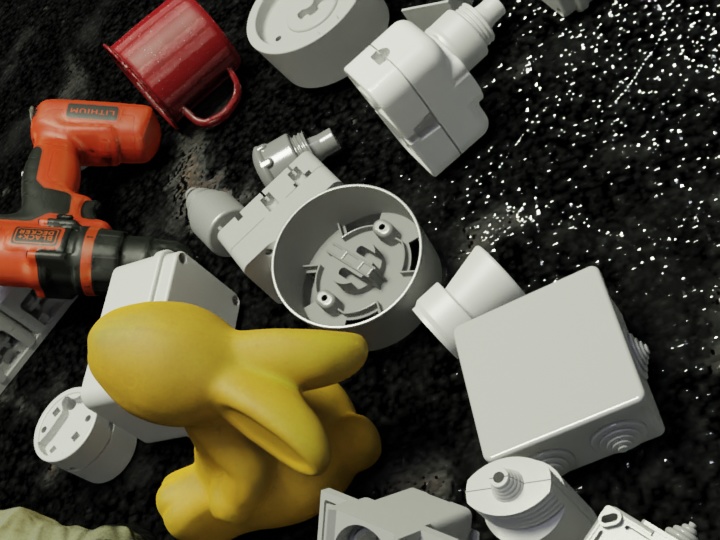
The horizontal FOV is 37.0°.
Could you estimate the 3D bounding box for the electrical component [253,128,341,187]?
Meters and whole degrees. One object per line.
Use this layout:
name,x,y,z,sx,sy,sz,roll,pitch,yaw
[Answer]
electrical component,-0.045,-0.082,0.793,0.062,0.048,0.048,-29,46,5

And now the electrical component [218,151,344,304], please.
electrical component,-0.044,-0.027,0.747,0.089,0.050,0.055,-43,44,0

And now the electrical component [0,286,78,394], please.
electrical component,-0.314,0.046,0.874,0.089,0.061,0.150,27,76,44

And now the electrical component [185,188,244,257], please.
electrical component,-0.110,-0.041,0.810,0.040,0.040,0.078,-46,45,-3

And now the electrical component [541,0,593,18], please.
electrical component,0.131,-0.240,0.761,0.057,0.078,0.113,-37,45,3

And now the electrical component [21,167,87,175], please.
electrical component,-0.271,-0.101,0.967,0.078,0.040,0.040,-27,47,17

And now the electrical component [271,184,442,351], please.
electrical component,0.000,0.000,0.686,0.099,0.064,0.099,-19,50,23

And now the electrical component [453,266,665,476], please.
electrical component,0.107,0.059,0.579,0.100,0.048,0.099,-26,47,17

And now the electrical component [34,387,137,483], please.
electrical component,-0.189,0.116,0.745,0.055,0.047,0.055,-19,50,23

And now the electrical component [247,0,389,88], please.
electrical component,-0.028,-0.193,0.850,0.108,0.060,0.108,-18,50,23

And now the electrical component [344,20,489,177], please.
electrical component,0.042,-0.117,0.720,0.059,0.095,0.053,-42,44,2

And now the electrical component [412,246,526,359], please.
electrical component,0.065,0.020,0.640,0.055,0.045,0.045,-42,45,2

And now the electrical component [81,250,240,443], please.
electrical component,-0.132,0.052,0.731,0.057,0.078,0.113,-15,51,30

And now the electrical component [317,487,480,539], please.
electrical component,0.016,0.171,0.514,0.079,0.063,0.121,12,101,40

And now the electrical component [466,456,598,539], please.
electrical component,0.084,0.117,0.529,0.043,0.081,0.043,-18,50,23

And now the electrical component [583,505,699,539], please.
electrical component,0.127,0.157,0.484,0.062,0.061,0.096,28,77,44

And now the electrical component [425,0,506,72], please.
electrical component,0.077,-0.170,0.772,0.062,0.043,0.043,-43,45,-1
